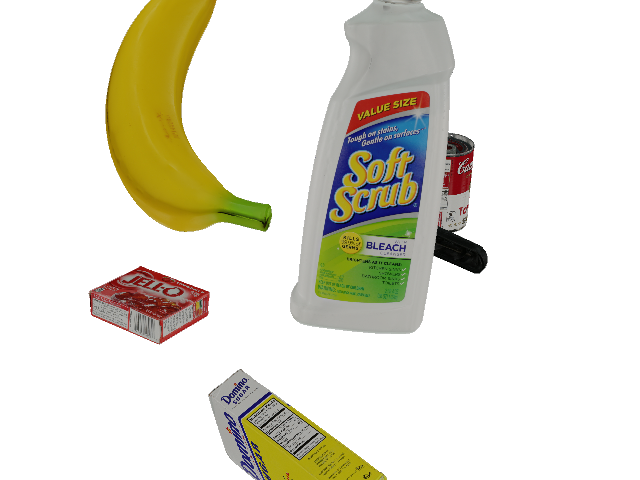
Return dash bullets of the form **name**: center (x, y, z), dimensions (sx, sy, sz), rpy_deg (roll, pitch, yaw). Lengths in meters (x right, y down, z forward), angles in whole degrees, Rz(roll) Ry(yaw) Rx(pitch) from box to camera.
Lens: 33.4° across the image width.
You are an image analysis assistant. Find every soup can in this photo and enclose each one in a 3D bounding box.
- **soup can**: center (0.143, -0.068, 1.254), dimensions (0.068, 0.102, 0.068), rpy_deg (1, 27, -1)

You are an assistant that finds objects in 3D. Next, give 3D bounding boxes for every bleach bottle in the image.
- **bleach bottle**: center (0.036, -0.061, 0.746), dimensions (0.102, 0.251, 0.068), rpy_deg (5, 21, 4)

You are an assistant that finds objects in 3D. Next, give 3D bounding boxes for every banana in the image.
- **banana**: center (-0.074, -0.070, 0.537), dimensions (0.069, 0.198, 0.037), rpy_deg (-5, -40, -12)

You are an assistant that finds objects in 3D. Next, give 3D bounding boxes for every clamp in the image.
- **clamp**: center (0.083, -0.008, 0.969), dimensions (0.120, 0.039, 0.171), rpy_deg (0, 31, 0)

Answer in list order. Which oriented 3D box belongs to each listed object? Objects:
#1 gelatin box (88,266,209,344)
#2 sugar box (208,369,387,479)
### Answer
- **gelatin box**: center (-0.162, 0.059, 1.010), dimensions (0.089, 0.030, 0.073), rpy_deg (19, 28, 28)
- **sugar box**: center (-0.017, 0.189, 0.891), dimensions (0.176, 0.093, 0.048), rpy_deg (27, 53, 36)
